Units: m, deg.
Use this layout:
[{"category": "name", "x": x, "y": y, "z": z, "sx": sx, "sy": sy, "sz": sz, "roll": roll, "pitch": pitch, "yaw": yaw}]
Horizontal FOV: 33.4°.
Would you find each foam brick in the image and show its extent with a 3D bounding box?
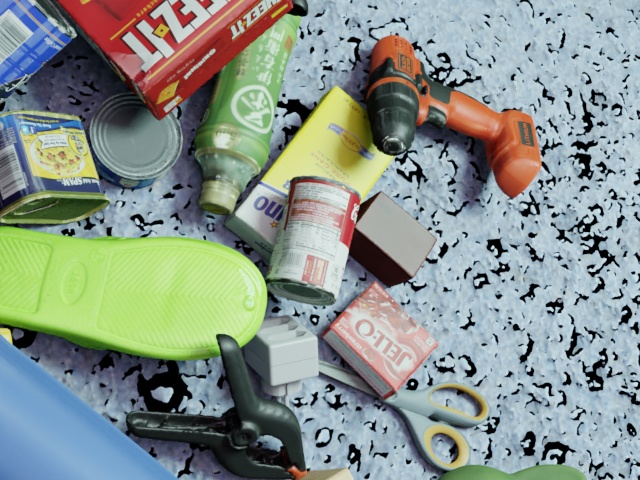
[{"category": "foam brick", "x": 0.064, "y": 0.000, "z": 1.044, "sx": 0.078, "sy": 0.051, "sz": 0.053, "roll": 41, "pitch": 64, "yaw": -7}]

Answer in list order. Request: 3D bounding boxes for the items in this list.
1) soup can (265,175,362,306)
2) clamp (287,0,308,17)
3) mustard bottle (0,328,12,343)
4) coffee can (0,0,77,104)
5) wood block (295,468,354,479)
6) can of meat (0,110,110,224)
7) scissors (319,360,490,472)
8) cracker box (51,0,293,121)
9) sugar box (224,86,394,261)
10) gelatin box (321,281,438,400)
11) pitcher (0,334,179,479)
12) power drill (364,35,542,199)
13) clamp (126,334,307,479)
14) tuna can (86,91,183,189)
[{"category": "soup can", "x": -0.006, "y": 0.001, "z": 0.960, "sx": 0.068, "sy": 0.069, "sz": 0.102, "roll": 19, "pitch": 73, "yaw": -16}, {"category": "clamp", "x": -0.134, "y": -0.233, "z": 1.011, "sx": 0.164, "sy": 0.036, "sz": 0.210, "roll": -41, "pitch": 69, "yaw": -6}, {"category": "mustard bottle", "x": -0.345, "y": 0.094, "z": 0.854, "sx": 0.191, "sy": 0.058, "sz": 0.096, "roll": -8, "pitch": 74, "yaw": -23}, {"category": "coffee can", "x": -0.290, "y": -0.162, "z": 0.892, "sx": 0.140, "sy": 0.103, "sz": 0.103, "roll": -42, "pitch": 93, "yaw": 3}, {"category": "wood block", "x": -0.057, "y": 0.282, "z": 0.898, "sx": 0.205, "sy": 0.091, "sz": 0.090, "roll": -25, "pitch": 87, "yaw": -26}, {"category": "can of meat", "x": -0.239, "y": -0.063, "z": 0.922, "sx": 0.101, "sy": 0.058, "sz": 0.084, "roll": -1, "pitch": 69, "yaw": -60}, {"category": "scissors", "x": 0.071, "y": 0.168, "z": 1.020, "sx": 0.201, "sy": 0.016, "sz": 0.096, "roll": 9, "pitch": 72, "yaw": -19}, {"category": "cracker box", "x": -0.156, "y": -0.242, "z": 0.957, "sx": 0.164, "sy": 0.072, "sz": 0.214, "roll": -42, "pitch": 75, "yaw": -5}, {"category": "sugar box", "x": -0.004, "y": -0.055, "z": 1.036, "sx": 0.093, "sy": 0.048, "sz": 0.176, "roll": 39, "pitch": 64, "yaw": -8}, {"category": "gelatin box", "x": 0.058, "y": 0.095, "z": 1.017, "sx": 0.089, "sy": 0.030, "sz": 0.073, "roll": 45, "pitch": 57, "yaw": 4}, {"category": "pitcher", "x": -0.199, "y": 0.179, "z": 0.796, "sx": 0.243, "sy": 0.145, "sz": 0.149, "roll": 34, "pitch": 35, "yaw": 10}, {"category": "power drill", "x": 0.130, "y": -0.115, "z": 1.063, "sx": 0.187, "sy": 0.057, "sz": 0.184, "roll": 27, "pitch": 37, "yaw": -17}, {"category": "clamp", "x": -0.081, "y": 0.164, "z": 0.926, "sx": 0.120, "sy": 0.039, "sz": 0.171, "roll": -31, "pitch": 121, "yaw": 11}, {"category": "tuna can", "x": -0.173, "y": -0.092, "z": 0.986, "sx": 0.086, "sy": 0.034, "sz": 0.086, "roll": 6, "pitch": 74, "yaw": -20}]
